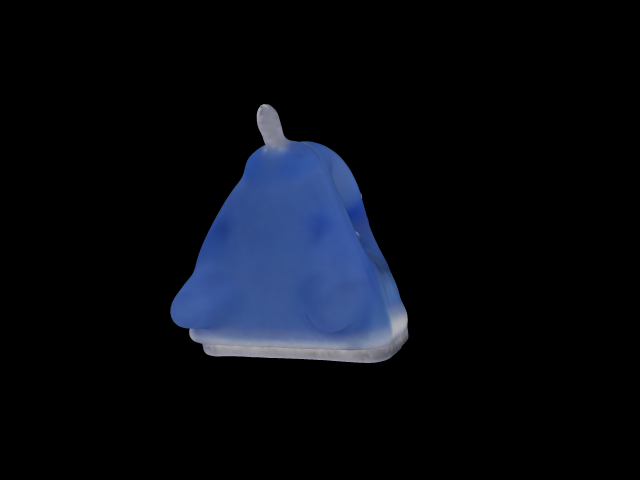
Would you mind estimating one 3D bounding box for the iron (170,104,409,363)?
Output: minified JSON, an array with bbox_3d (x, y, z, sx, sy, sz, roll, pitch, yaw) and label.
[{"bbox_3d":[0.004,0.001,0.400,0.118,0.141,0.259,0,0,16],"label":"iron"}]
